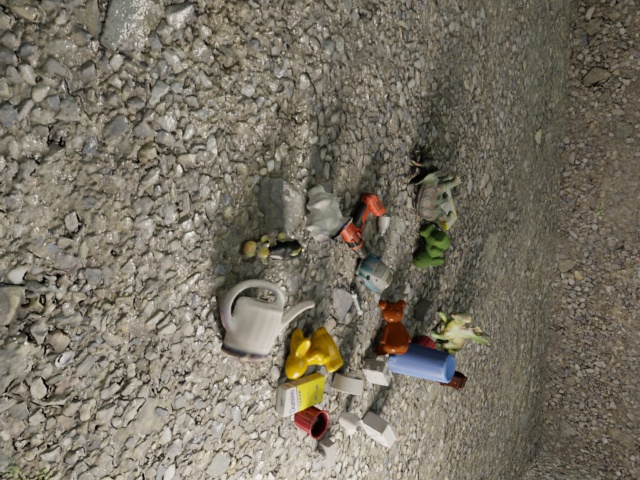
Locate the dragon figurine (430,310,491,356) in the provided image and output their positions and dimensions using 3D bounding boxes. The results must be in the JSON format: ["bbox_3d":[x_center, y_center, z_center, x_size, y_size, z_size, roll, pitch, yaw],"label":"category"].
[{"bbox_3d":[0.629,0.436,2.261,0.124,0.243,0.402,-55,132,-30],"label":"dragon figurine"}]

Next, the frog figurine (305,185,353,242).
[{"bbox_3d":[0.005,-0.078,1.559,0.139,0.121,0.159,-43,93,-22],"label":"frog figurine"}]

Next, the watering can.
[{"bbox_3d":[-0.149,0.232,1.429,0.344,0.104,0.225,24,82,-48],"label":"watering can"}]
